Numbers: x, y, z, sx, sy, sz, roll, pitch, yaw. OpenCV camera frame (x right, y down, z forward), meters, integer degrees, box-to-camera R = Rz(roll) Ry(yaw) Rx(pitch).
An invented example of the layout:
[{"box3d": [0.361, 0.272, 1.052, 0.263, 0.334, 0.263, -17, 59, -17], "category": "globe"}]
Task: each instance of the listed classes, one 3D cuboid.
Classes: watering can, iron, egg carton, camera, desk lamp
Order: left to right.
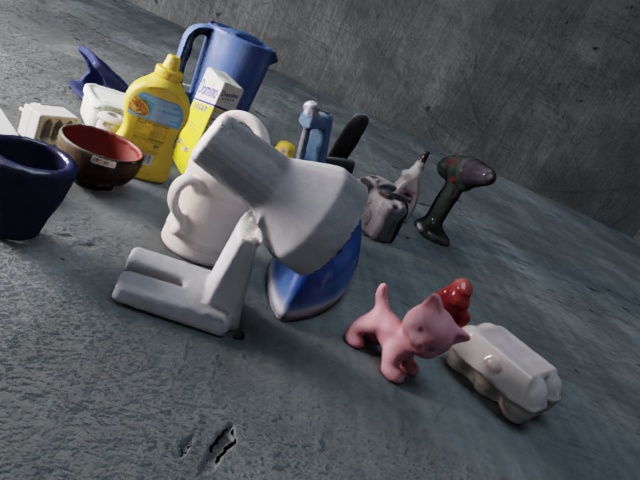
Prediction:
[{"box3d": [-0.122, -0.074, 0.739, 0.101, 0.194, 0.173, 27, 20, 3], "category": "watering can"}, {"box3d": [-0.080, -0.010, 0.601, 0.204, 0.213, 0.117, 20, 21, -16], "category": "desk lamp"}, {"box3d": [0.007, 0.003, 0.785, 0.118, 0.141, 0.258, 27, 20, 2], "category": "iron"}, {"box3d": [0.134, -0.070, 1.184, 0.137, 0.101, 0.142, 7, 27, -42], "category": "camera"}, {"box3d": [0.242, 0.172, 0.762, 0.108, 0.069, 0.150, 3, 30, -48], "category": "egg carton"}]

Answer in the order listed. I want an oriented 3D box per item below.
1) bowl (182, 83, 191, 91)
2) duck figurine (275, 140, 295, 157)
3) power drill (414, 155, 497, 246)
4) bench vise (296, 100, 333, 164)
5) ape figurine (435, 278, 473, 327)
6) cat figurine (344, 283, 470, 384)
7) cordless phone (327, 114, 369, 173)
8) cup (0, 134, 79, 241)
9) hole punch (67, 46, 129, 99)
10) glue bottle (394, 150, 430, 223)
[{"box3d": [-0.252, -0.276, 1.257, 0.167, 0.074, 0.167, 23, 20, -9], "category": "bowl"}, {"box3d": [-0.077, -0.160, 1.169, 0.105, 0.086, 0.077, 3, 30, -48], "category": "duck figurine"}, {"box3d": [0.303, -0.098, 1.304, 0.076, 0.208, 0.229, 20, 21, -16], "category": "power drill"}, {"box3d": [-0.026, -0.117, 0.925, 0.121, 0.219, 0.208, 32, 20, 15], "category": "bench vise"}, {"box3d": [0.193, 0.098, 0.852, 0.078, 0.092, 0.076, 24, 20, -6], "category": "ape figurine"}, {"box3d": [0.109, 0.105, 0.692, 0.127, 0.117, 0.067, 38, 23, 29], "category": "cat figurine"}, {"box3d": [0.028, -0.198, 1.247, 0.094, 0.185, 0.148, 36, 22, 25], "category": "cordless phone"}, {"box3d": [-0.320, -0.055, 0.591, 0.117, 0.095, 0.092, 27, 20, 2], "category": "cup"}, {"box3d": [-0.426, -0.318, 1.124, 0.101, 0.091, 0.108, 4, 29, -46], "category": "hole punch"}, {"box3d": [0.202, -0.126, 1.301, 0.078, 0.173, 0.037, 16, 22, -25], "category": "glue bottle"}]
